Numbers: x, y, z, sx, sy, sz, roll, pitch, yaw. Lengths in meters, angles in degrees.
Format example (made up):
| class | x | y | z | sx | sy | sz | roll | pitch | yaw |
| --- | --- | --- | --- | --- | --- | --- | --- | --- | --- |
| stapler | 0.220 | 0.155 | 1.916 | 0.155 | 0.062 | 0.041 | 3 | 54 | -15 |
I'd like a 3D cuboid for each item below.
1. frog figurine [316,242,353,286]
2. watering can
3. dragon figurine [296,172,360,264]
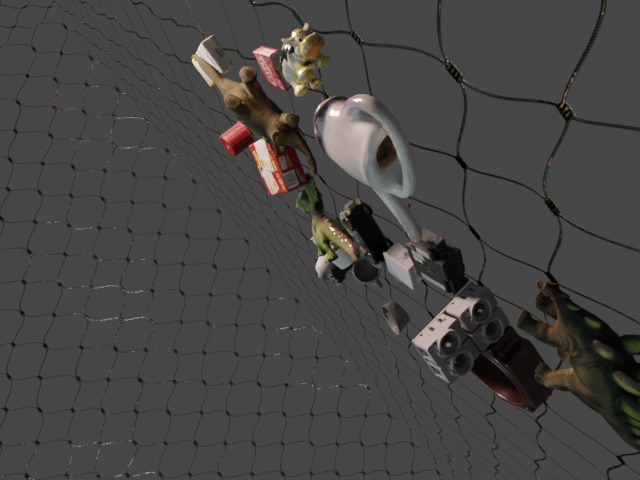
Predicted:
| class | x | y | z | sx | sy | sz | roll | pitch | yaw |
| --- | --- | --- | --- | --- | --- | --- | --- | --- | --- |
| frog figurine | 0.028 | 0.062 | 1.726 | 0.162 | 0.123 | 0.134 | 48 | 135 | 43 |
| watering can | 0.100 | -0.141 | 0.973 | 0.227 | 0.105 | 0.340 | 40 | 163 | 37 |
| dragon figurine | 0.004 | -0.073 | 1.443 | 0.241 | 0.123 | 0.411 | 62 | 169 | -11 |
